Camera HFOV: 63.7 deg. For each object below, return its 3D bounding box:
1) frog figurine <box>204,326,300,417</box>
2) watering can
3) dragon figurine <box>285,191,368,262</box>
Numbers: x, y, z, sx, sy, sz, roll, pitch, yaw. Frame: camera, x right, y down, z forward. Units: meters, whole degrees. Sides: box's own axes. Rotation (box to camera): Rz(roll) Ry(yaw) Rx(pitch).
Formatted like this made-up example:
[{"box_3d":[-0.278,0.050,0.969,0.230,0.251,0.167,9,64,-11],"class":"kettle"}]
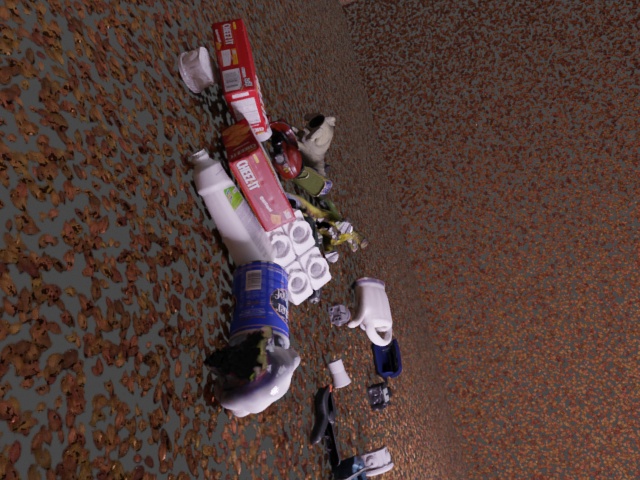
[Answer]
[{"box_3d":[-0.090,0.226,0.825,0.124,0.139,0.156,34,-20,42],"class":"frog figurine"},{"box_3d":[0.157,0.218,1.658,0.103,0.229,0.343,-20,-28,20],"class":"watering can"},{"box_3d":[0.005,-0.076,1.506,0.404,0.121,0.248,44,13,-33],"class":"dragon figurine"}]
